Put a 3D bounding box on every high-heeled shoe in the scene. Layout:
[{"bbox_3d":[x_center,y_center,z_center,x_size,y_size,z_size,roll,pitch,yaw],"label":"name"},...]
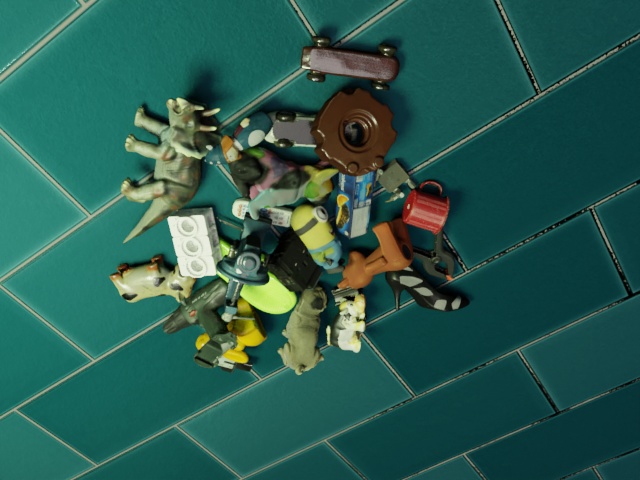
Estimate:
[{"bbox_3d":[0.280,0.109,1.384,0.249,0.086,0.145,0,92,-23],"label":"high-heeled shoe"}]

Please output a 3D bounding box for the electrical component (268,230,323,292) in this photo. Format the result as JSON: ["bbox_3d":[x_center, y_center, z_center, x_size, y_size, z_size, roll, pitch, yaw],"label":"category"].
[{"bbox_3d":[-0.054,0.057,1.291,0.058,0.115,0.134,-8,133,50],"label":"electrical component"}]

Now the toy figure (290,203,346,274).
[{"bbox_3d":[-0.002,-0.003,1.253,0.089,0.082,0.180,-29,111,-14],"label":"toy figure"}]

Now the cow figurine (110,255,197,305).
[{"bbox_3d":[-0.400,0.106,1.328,0.195,0.085,0.127,-13,115,3],"label":"cow figurine"}]

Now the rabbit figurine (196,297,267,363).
[{"bbox_3d":[-0.235,0.249,1.406,0.173,0.122,0.162,-25,142,-5],"label":"rabbit figurine"}]

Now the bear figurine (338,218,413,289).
[{"bbox_3d":[0.124,0.039,1.299,0.196,0.120,0.132,-22,85,37],"label":"bear figurine"}]

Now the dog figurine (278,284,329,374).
[{"bbox_3d":[-0.034,0.224,1.370,0.121,0.172,0.190,3,129,-17],"label":"dog figurine"}]

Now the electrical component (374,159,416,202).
[{"bbox_3d":[0.163,-0.136,1.225,0.078,0.045,0.102,-31,118,18],"label":"electrical component"}]

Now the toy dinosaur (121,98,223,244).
[{"bbox_3d":[-0.320,-0.147,1.162,0.192,0.131,0.404,12,126,-9],"label":"toy dinosaur"}]

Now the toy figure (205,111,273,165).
[{"bbox_3d":[-0.166,-0.201,1.090,0.154,0.058,0.064,-42,122,-10],"label":"toy figure"}]

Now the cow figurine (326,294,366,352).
[{"bbox_3d":[0.069,0.206,1.378,0.098,0.068,0.167,7,118,2],"label":"cow figurine"}]

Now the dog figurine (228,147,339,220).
[{"bbox_3d":[-0.069,-0.147,1.176,0.219,0.108,0.191,-21,118,5],"label":"dog figurine"}]

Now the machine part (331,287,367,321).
[{"bbox_3d":[0.085,0.173,1.415,0.084,0.039,0.138,-21,120,1],"label":"machine part"}]

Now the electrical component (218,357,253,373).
[{"bbox_3d":[-0.245,0.325,1.489,0.119,0.048,0.074,13,120,-11],"label":"electrical component"}]

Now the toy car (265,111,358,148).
[{"bbox_3d":[-0.019,-0.234,1.152,0.202,0.056,0.073,3,114,-5],"label":"toy car"}]

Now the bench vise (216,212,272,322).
[{"bbox_3d":[-0.177,0.064,1.209,0.129,0.224,0.240,13,106,-22],"label":"bench vise"}]

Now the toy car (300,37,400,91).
[{"bbox_3d":[0.061,-0.355,1.081,0.202,0.053,0.089,3,117,-9],"label":"toy car"}]

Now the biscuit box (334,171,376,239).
[{"bbox_3d":[0.079,-0.107,1.218,0.059,0.063,0.202,-18,126,-32],"label":"biscuit box"}]

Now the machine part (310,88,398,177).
[{"bbox_3d":[0.071,-0.220,1.099,0.179,0.056,0.179,-1,94,-15],"label":"machine part"}]

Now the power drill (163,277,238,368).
[{"bbox_3d":[-0.290,0.215,1.332,0.232,0.207,0.086,-41,127,8],"label":"power drill"}]
